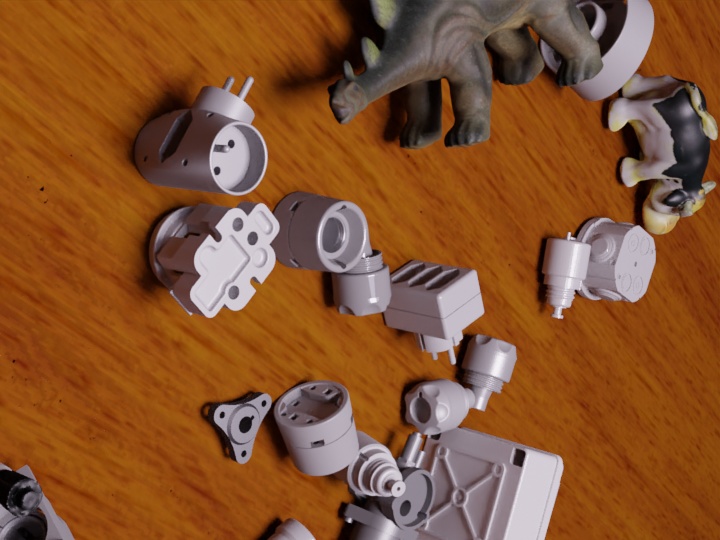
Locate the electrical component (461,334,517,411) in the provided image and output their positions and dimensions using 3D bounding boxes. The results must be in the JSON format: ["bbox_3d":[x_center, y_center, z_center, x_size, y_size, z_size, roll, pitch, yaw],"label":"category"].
[{"bbox_3d":[0.107,0.089,0.918,0.043,0.043,0.062,24,82,-46],"label":"electrical component"}]

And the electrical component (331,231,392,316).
[{"bbox_3d":[0.000,0.000,0.791,0.043,0.043,0.062,-18,109,-43],"label":"electrical component"}]

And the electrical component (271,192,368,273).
[{"bbox_3d":[-0.028,-0.026,0.754,0.055,0.047,0.055,-11,105,-44],"label":"electrical component"}]

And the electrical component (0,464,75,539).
[{"bbox_3d":[-0.186,0.158,0.609,0.042,0.081,0.063,-31,150,-14],"label":"electrical component"}]

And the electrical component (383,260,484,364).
[{"bbox_3d":[0.059,0.039,0.842,0.047,0.066,0.076,-33,119,-37],"label":"electrical component"}]

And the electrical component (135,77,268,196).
[{"bbox_3d":[-0.090,-0.085,0.657,0.043,0.077,0.079,40,69,-42],"label":"electrical component"}]

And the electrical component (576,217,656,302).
[{"bbox_3d":[0.243,-0.009,1.033,0.080,0.051,0.080,-11,105,-44],"label":"electrical component"}]

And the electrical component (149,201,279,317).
[{"bbox_3d":[-0.096,-0.010,0.680,0.078,0.057,0.058,-55,131,-24],"label":"electrical component"}]

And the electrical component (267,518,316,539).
[{"bbox_3d":[-0.056,0.209,0.776,0.046,0.040,0.040,-36,122,-29],"label":"electrical component"}]

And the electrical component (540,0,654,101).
[{"bbox_3d":[0.207,-0.200,0.930,0.064,0.099,0.099,23,81,-39],"label":"electrical component"}]

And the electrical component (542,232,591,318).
[{"bbox_3d":[0.187,0.005,0.986,0.040,0.040,0.078,8,92,-46],"label":"electrical component"}]

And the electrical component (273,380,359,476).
[{"bbox_3d":[-0.030,0.114,0.775,0.055,0.055,0.047,-37,126,-35],"label":"electrical component"}]

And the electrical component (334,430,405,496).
[{"bbox_3d":[0.008,0.149,0.807,0.040,0.078,0.040,-8,107,-30],"label":"electrical component"}]

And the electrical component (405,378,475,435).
[{"bbox_3d":[0.069,0.110,0.883,0.062,0.043,0.043,-6,102,-47],"label":"electrical component"}]

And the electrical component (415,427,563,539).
[{"bbox_3d":[0.098,0.190,0.882,0.056,0.109,0.108,22,82,-43],"label":"electrical component"}]

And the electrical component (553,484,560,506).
[{"bbox_3d":[0.132,0.195,0.959,0.089,0.050,0.055,24,80,-46],"label":"electrical component"}]
